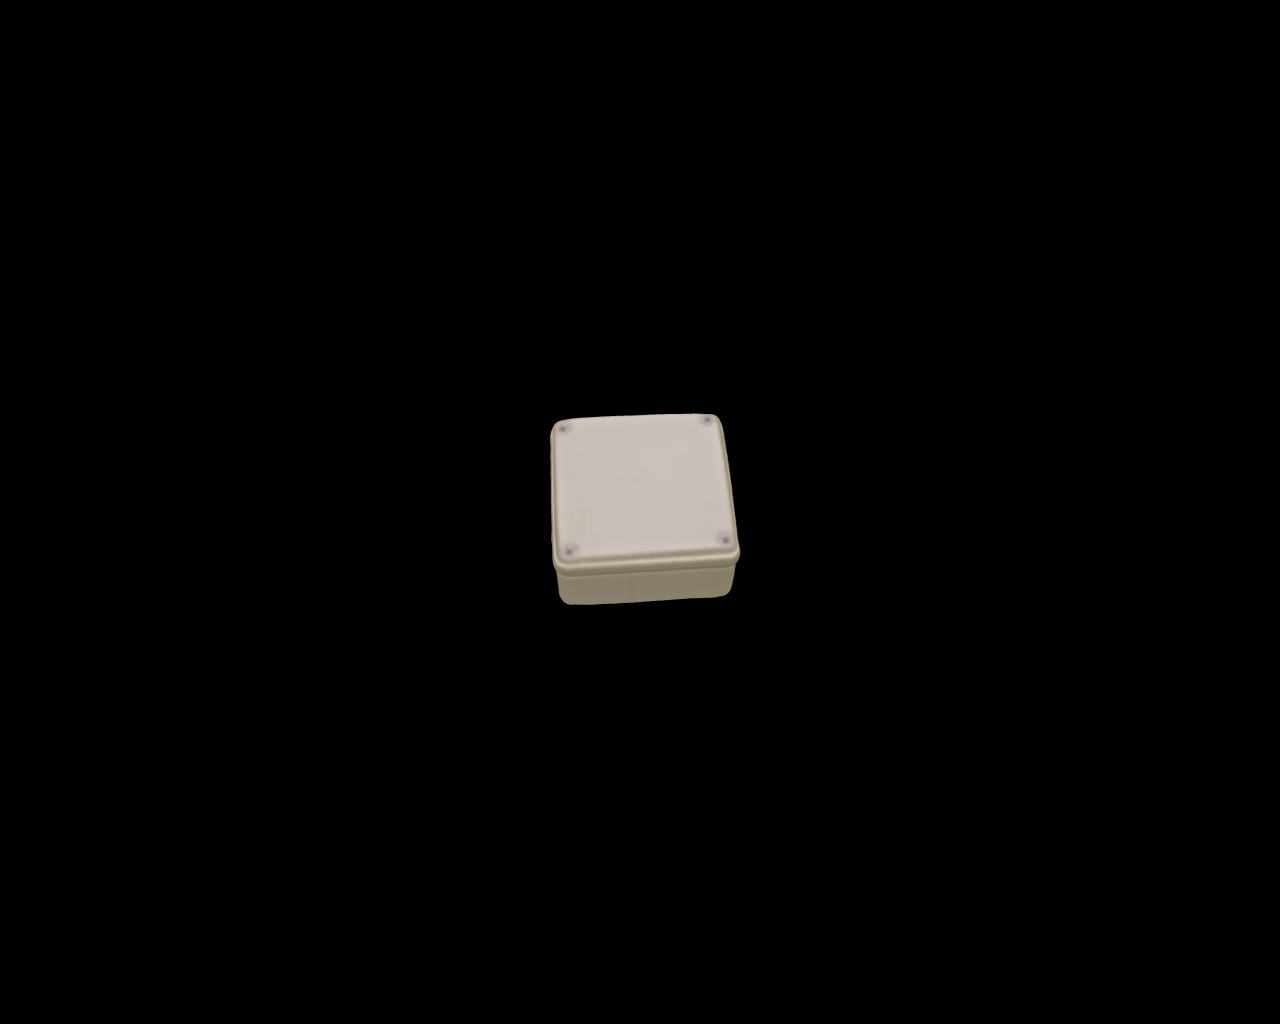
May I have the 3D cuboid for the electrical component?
[{"bbox_3d":[0.001,-0.003,0.650,0.109,0.109,0.056,-3,-34,-2],"label":"electrical component"}]
